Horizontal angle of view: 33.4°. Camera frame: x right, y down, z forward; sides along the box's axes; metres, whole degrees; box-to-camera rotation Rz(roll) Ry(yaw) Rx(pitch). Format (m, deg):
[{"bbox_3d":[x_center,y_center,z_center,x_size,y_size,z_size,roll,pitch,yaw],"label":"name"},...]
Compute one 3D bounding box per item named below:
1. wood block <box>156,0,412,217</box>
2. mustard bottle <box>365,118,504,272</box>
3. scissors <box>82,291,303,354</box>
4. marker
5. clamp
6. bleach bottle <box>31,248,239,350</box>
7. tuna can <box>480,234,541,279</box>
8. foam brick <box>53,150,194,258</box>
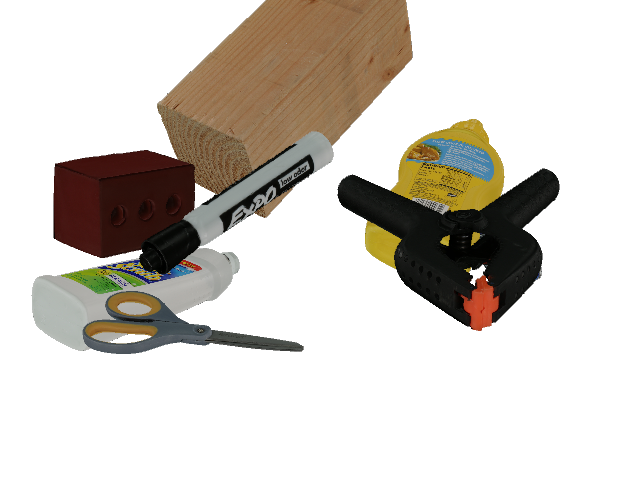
[{"bbox_3d":[-0.022,-0.130,0.860,0.091,0.205,0.090,27,-29,28],"label":"wood block"},{"bbox_3d":[0.115,-0.050,0.971,0.096,0.058,0.191,14,46,16],"label":"mustard bottle"},{"bbox_3d":[-0.122,0.078,1.010,0.201,0.016,0.096,-1,33,-9],"label":"scissors"},{"bbox_3d":[-0.040,-0.019,0.525,0.120,0.020,0.020,-36,22,-33],"label":"marker"},{"bbox_3d":[0.086,-0.003,0.724,0.164,0.036,0.210,0,25,8],"label":"clamp"},{"bbox_3d":[-0.196,0.052,1.220,0.103,0.068,0.250,22,27,36],"label":"bleach bottle"},{"bbox_3d":[0.222,0.019,1.271,0.033,0.086,0.086,-34,8,-13],"label":"tuna can"},{"bbox_3d":[-0.129,-0.026,0.700,0.051,0.053,0.078,20,25,40],"label":"foam brick"}]
